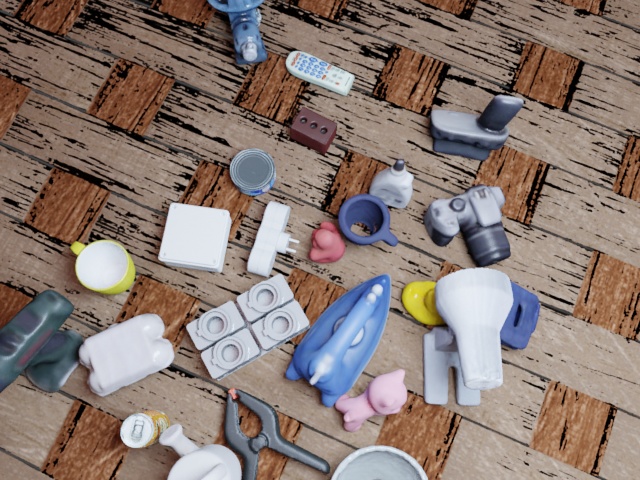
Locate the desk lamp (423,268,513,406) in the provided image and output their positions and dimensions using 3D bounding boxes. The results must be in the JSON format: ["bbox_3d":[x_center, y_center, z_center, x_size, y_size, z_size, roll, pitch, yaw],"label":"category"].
[{"bbox_3d":[0.239,0.164,0.925,0.118,0.213,0.203,2,75,0],"label":"desk lamp"}]

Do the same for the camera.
[{"bbox_3d":[0.279,-0.021,1.034,0.143,0.101,0.137,-17,76,-6],"label":"camera"}]

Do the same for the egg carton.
[{"bbox_3d":[-0.331,0.193,0.980,0.150,0.069,0.107,-25,77,-8],"label":"egg carton"}]

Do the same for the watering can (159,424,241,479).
[{"bbox_3d":[-0.187,0.367,0.872,0.172,0.194,0.101,34,77,8],"label":"watering can"}]

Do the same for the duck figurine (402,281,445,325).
[{"bbox_3d":[0.198,0.106,1.006,0.104,0.086,0.077,24,76,5],"label":"duck figurine"}]

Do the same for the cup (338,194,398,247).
[{"bbox_3d":[0.088,-0.019,1.032,0.117,0.095,0.092,36,77,8],"label":"cup"}]

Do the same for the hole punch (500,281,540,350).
[{"bbox_3d":[0.332,0.129,1.000,0.101,0.091,0.109,19,75,4],"label":"hole punch"}]

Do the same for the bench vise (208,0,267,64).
[{"bbox_3d":[-0.140,-0.453,1.079,0.121,0.220,0.207,-29,77,-8],"label":"bench vise"}]

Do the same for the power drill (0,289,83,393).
[{"bbox_3d":[-0.464,0.190,0.906,0.075,0.208,0.230,31,77,7],"label":"power drill"}]

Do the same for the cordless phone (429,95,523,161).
[{"bbox_3d":[0.282,-0.227,1.045,0.147,0.185,0.094,6,75,1],"label":"cordless phone"}]

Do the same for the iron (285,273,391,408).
[{"bbox_3d":[0.051,0.147,0.963,0.118,0.141,0.258,34,77,8],"label":"iron"}]

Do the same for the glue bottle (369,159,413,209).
[{"bbox_3d":[0.132,-0.105,1.016,0.078,0.173,0.037,20,76,4],"label":"glue bottle"}]

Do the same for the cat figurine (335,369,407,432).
[{"bbox_3d":[0.090,0.266,0.944,0.128,0.118,0.067,-27,77,-8],"label":"cat figurine"}]

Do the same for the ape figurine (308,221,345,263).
[{"bbox_3d":[0.009,0.004,1.026,0.076,0.092,0.078,40,78,9],"label":"ape figurine"}]

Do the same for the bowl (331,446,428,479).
[{"bbox_3d":[0.093,0.417,0.926,0.167,0.075,0.167,0,75,-1],"label":"bowl"}]
